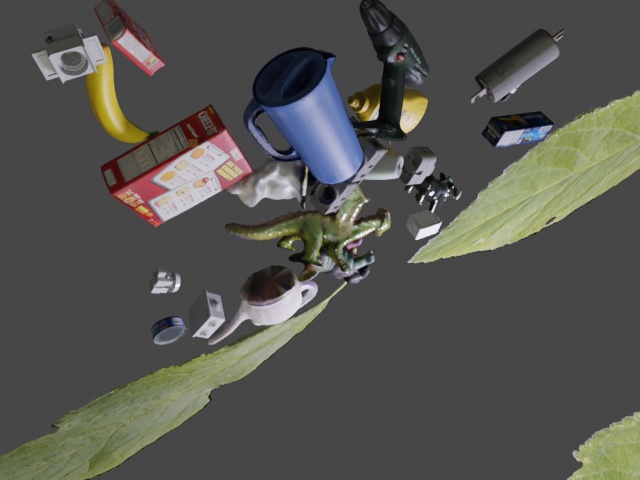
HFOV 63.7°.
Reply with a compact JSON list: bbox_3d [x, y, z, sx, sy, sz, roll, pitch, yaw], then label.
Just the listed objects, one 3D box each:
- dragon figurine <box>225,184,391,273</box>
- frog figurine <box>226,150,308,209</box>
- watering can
[{"bbox_3d":[0.004,-0.062,1.226,0.408,0.124,0.241,18,103,-30],"label":"dragon figurine"},{"bbox_3d":[-0.105,-0.123,1.036,0.159,0.123,0.137,5,177,-2],"label":"frog figurine"},{"bbox_3d":[-0.168,0.183,1.420,0.349,0.106,0.219,-23,148,-10],"label":"watering can"}]
